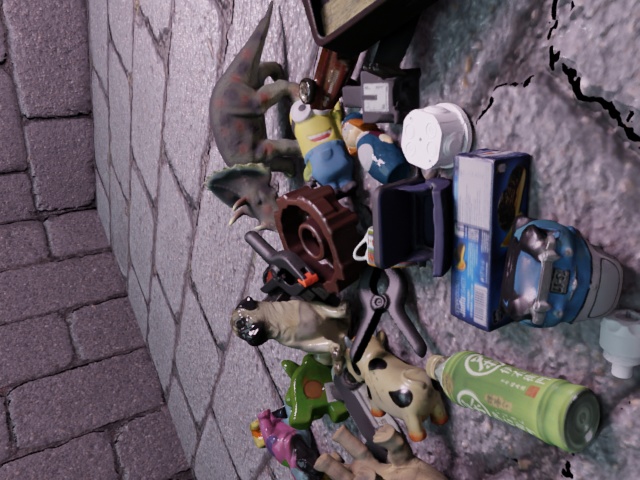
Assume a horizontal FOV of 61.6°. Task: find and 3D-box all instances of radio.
[{"bbox_3d":[0.082,-0.317,0.588,0.230,0.073,0.131,-24,78,34],"label":"radio"}]

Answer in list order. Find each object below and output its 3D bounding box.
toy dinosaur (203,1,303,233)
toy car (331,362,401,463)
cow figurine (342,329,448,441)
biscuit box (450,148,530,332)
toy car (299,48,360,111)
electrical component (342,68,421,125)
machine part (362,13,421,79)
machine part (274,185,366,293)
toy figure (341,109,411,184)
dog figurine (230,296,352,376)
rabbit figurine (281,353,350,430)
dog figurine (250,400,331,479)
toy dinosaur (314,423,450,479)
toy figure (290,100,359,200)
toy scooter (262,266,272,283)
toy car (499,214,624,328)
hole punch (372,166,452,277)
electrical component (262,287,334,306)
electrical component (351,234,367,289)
[{"bbox_3d":[-0.130,-0.210,0.959,0.131,0.192,0.404,-3,101,58],"label":"toy dinosaur"},{"bbox_3d":[0.082,0.299,0.939,0.202,0.056,0.073,57,146,26],"label":"toy car"},{"bbox_3d":[0.104,0.211,0.838,0.195,0.085,0.127,13,119,60],"label":"cow figurine"},{"bbox_3d":[0.194,0.000,0.618,0.059,0.063,0.202,23,121,54],"label":"biscuit box"},{"bbox_3d":[0.032,-0.264,0.760,0.053,0.089,0.202,60,145,34],"label":"toy car"},{"bbox_3d":[0.084,-0.196,0.740,0.119,0.048,0.074,16,115,57],"label":"electrical component"},{"bbox_3d":[0.095,-0.265,0.664,0.084,0.039,0.139,6,77,52],"label":"machine part"},{"bbox_3d":[-0.002,-0.003,0.841,0.180,0.056,0.179,38,143,37],"label":"machine part"},{"bbox_3d":[0.073,-0.139,0.778,0.064,0.057,0.155,-51,51,19],"label":"toy figure"},{"bbox_3d":[-0.046,0.155,0.931,0.172,0.191,0.121,78,-159,-57],"label":"dog figurine"},{"bbox_3d":[-0.024,0.303,1.068,0.170,0.121,0.159,102,148,-61],"label":"rabbit figurine"},{"bbox_3d":[-0.064,0.479,1.214,0.219,0.108,0.191,59,145,24],"label":"dog figurine"},{"bbox_3d":[0.134,0.366,0.775,0.198,0.105,0.471,44,156,-10],"label":"toy dinosaur"},{"bbox_3d":[0.003,-0.148,0.869,0.089,0.082,0.180,-37,73,61],"label":"toy figure"},{"bbox_3d":[-0.055,0.135,1.088,0.135,0.075,0.183,26,127,55],"label":"toy scooter"},{"bbox_3d":[0.233,0.033,0.517,0.161,0.103,0.109,-1,-80,-78],"label":"toy car"},{"bbox_3d":[0.133,-0.020,0.667,0.092,0.116,0.142,5,106,41],"label":"hole punch"},{"bbox_3d":[-0.040,0.118,0.990,0.114,0.134,0.058,45,177,-30],"label":"electrical component"},{"bbox_3d":[0.055,0.032,0.890,0.078,0.045,0.102,36,136,22],"label":"electrical component"}]
